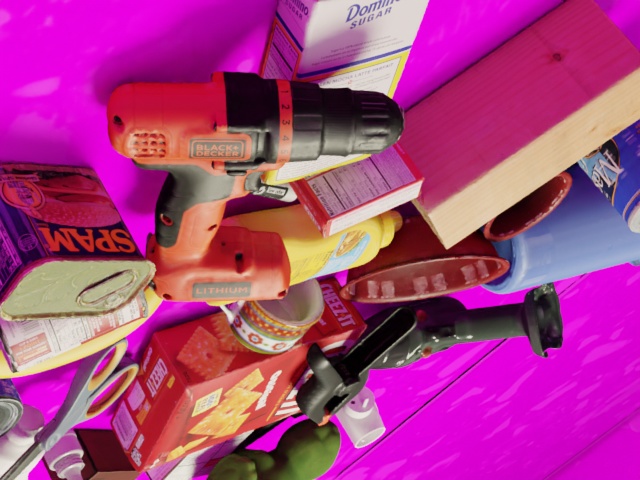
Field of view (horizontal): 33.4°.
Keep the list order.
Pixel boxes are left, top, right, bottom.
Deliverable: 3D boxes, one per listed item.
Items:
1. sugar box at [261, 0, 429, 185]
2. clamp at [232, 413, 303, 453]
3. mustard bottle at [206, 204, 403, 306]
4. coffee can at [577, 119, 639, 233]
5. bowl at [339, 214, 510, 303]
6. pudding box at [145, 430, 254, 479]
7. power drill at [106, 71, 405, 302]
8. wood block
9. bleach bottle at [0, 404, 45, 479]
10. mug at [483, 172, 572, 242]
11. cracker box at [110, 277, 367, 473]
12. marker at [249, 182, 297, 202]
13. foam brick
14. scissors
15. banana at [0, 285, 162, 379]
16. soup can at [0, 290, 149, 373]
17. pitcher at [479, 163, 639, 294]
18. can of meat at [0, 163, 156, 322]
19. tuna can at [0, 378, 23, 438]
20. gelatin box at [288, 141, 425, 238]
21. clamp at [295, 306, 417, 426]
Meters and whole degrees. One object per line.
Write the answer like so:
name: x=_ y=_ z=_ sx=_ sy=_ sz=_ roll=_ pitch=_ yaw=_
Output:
sugar box: x=0.009 y=-0.116 z=0.716 sx=0.093 sy=0.048 sz=0.176 roll=-19 pitch=148 yaw=-27
clamp: x=-0.036 y=0.190 z=1.233 sx=0.164 sy=0.036 sz=0.210 roll=-18 pitch=154 yaw=-29
mustard bottle: x=-0.006 y=0.001 z=0.893 sx=0.191 sy=0.058 sz=0.096 roll=-13 pitch=155 yaw=-36
coffee can: x=0.283 y=-0.092 z=0.971 sx=0.102 sy=0.140 sz=0.103 roll=-27 pitch=155 yaw=-14
bowl: x=0.094 y=0.014 z=1.004 sx=0.162 sy=0.055 sz=0.162 roll=-8 pitch=165 yaw=-2
pudding box: x=-0.131 y=0.223 z=1.179 sx=0.089 sy=0.039 sz=0.114 roll=1 pitch=137 yaw=-52
power drill: x=-0.047 y=-0.033 z=0.712 sx=0.184 sy=0.057 sz=0.188 roll=1 pitch=141 yaw=-8
wood block: x=0.158 y=-0.096 z=0.875 sx=0.206 sy=0.091 sz=0.090 roll=-34 pitch=155 yaw=3
bleach bottle: x=-0.309 y=0.233 z=0.957 sx=0.102 sy=0.068 sz=0.251 roll=-1 pitch=138 yaw=-51
mug: x=0.172 y=-0.066 z=0.957 sx=0.093 sy=0.081 sz=0.117 roll=0 pitch=140 yaw=-50
cracker box: x=-0.078 y=0.132 z=1.032 sx=0.213 sy=0.072 sz=0.164 roll=-14 pitch=150 yaw=-37
marker: x=-0.057 y=-0.045 z=0.797 sx=0.020 sy=0.020 sz=0.120 roll=-44 pitch=153 yaw=23
foam brick: x=-0.222 y=0.222 z=1.051 sx=0.053 sy=0.051 sz=0.078 roll=-41 pitch=154 yaw=14
scissors: x=-0.218 y=0.146 z=0.879 sx=0.201 sy=0.016 sz=0.096 roll=-40 pitch=154 yaw=-46
banana: x=-0.196 y=0.066 z=0.819 sx=0.197 sy=0.037 sz=0.069 roll=-25 pitch=136 yaw=-19
soup can: x=-0.181 y=0.044 z=0.753 sx=0.102 sy=0.068 sz=0.068 roll=-24 pitch=154 yaw=-19
pitcher: x=0.263 y=-0.035 z=1.090 sx=0.242 sy=0.149 sz=0.145 roll=-15 pitch=168 yaw=-28
can of meat: x=-0.167 y=0.000 z=0.670 sx=0.101 sy=0.084 sz=0.058 roll=1 pitch=138 yaw=-51
tuna can: x=-0.280 y=0.137 z=0.845 sx=0.086 sy=0.034 sz=0.086 roll=-27 pitch=155 yaw=-14
gelatin box: x=0.023 y=-0.051 z=0.816 sx=0.089 sy=0.073 sz=0.030 roll=-25 pitch=156 yaw=-18
clamp: x=0.029 y=0.123 z=1.021 sx=0.120 sy=0.039 sz=0.172 roll=-18 pitch=156 yaw=-21
